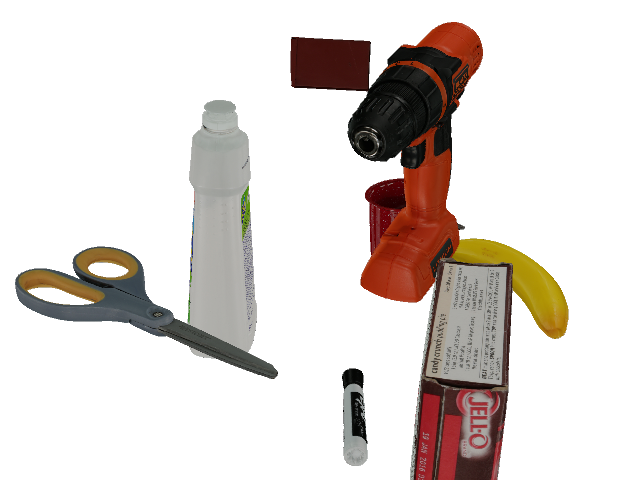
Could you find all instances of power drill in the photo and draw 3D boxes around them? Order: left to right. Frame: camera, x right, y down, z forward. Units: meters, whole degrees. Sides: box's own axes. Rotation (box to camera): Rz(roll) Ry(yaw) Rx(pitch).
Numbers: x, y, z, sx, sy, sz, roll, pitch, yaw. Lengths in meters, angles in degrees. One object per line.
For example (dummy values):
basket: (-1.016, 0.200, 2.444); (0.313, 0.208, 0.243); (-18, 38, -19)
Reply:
power drill: (0.068, -0.050, 0.789); (0.057, 0.188, 0.184); (18, 37, 21)

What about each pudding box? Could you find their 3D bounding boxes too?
pudding box: (0.062, 0.071, 0.471); (0.039, 0.090, 0.113); (6, 26, 6)

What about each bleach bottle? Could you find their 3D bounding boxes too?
bleach bottle: (-0.093, -0.015, 1.000); (0.068, 0.251, 0.102); (2, 32, -1)

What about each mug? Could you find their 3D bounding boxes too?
mug: (0.106, -0.022, 1.255); (0.093, 0.081, 0.117); (18, 32, 34)

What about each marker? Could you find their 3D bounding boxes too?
marker: (0.028, 0.143, 0.885); (0.020, 0.020, 0.121); (0, 25, 1)

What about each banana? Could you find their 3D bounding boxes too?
banana: (0.189, 0.040, 1.061); (0.069, 0.037, 0.198); (-34, 36, -18)

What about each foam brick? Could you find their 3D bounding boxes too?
foam brick: (0.009, -0.181, 1.093); (0.078, 0.051, 0.053); (2, 11, -6)

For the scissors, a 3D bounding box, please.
scissors: (-0.108, 0.043, 0.721); (0.202, 0.016, 0.096); (12, 30, 14)
